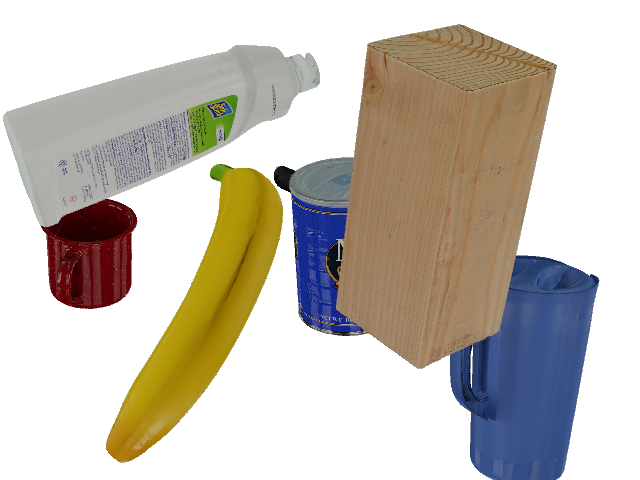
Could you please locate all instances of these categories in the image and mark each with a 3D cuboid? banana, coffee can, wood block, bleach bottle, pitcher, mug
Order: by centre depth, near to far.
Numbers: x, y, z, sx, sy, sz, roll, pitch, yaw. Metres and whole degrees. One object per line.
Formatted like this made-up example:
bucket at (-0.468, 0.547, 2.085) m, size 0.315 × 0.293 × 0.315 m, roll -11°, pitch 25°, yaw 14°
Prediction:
banana at (-0.060, 0.029, 0.585) m, size 0.037 × 0.197 × 0.070 m, roll 34°, pitch -36°, yaw -22°
wood block at (0.081, -0.030, 0.730) m, size 0.090 × 0.206 × 0.091 m, roll -19°, pitch 38°, yaw -36°
bleach bottle at (-0.119, -0.096, 0.861) m, size 0.250 × 0.068 × 0.103 m, roll -20°, pitch -29°, yaw -15°
coffee can at (0.025, 0.004, 1.015) m, size 0.103 × 0.140 × 0.103 m, roll -3°, pitch 26°, yaw 1°
mug at (-0.231, 0.020, 1.051) m, size 0.093 × 0.081 × 0.117 m, roll 8°, pitch 30°, yaw 4°
pitcher at (0.220, 0.146, 1.186) m, size 0.149 × 0.243 × 0.145 m, roll 6°, pitch 16°, yaw 12°

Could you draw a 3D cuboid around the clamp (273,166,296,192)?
clamp at (0.053, -0.033, 1.204) m, size 0.164 × 0.210 × 0.036 m, roll -14°, pitch -38°, yaw -24°
